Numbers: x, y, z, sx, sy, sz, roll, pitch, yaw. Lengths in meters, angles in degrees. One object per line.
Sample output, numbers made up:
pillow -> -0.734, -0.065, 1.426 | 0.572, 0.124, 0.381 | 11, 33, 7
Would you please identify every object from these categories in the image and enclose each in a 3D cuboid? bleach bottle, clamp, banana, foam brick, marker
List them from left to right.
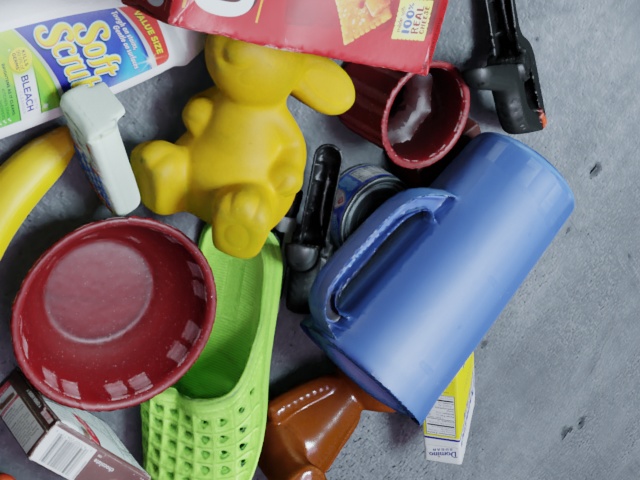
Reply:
banana -> -0.236, 0.003, 0.774 | 0.069, 0.037, 0.198 | 1, 116, -62
bleach bottle -> -0.162, -0.145, 0.730 | 0.250, 0.068, 0.102 | -27, 133, -26
marker -> -0.034, 0.008, 0.938 | 0.020, 0.020, 0.121 | -3, 115, -36
clamp -> -0.006, 0.001, 0.914 | 0.171, 0.039, 0.120 | 98, 13, -62
foam brick -> 0.108, -0.075, 0.980 | 0.078, 0.051, 0.053 | -38, 130, -15
clamp -> 0.166, -0.151, 0.953 | 0.210, 0.036, 0.164 | 58, 38, -48

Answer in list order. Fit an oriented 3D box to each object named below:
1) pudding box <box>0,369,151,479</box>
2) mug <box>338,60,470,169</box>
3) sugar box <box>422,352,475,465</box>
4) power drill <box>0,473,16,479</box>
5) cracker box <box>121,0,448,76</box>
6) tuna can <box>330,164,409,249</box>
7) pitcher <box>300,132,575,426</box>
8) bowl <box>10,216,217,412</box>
pudding box -> -0.197, 0.158, 0.846 | 0.039, 0.090, 0.113 | -49, 132, -7
mug -> 0.065, -0.128, 0.898 | 0.093, 0.082, 0.117 | -21, 125, -27
sugar box -> 0.128, 0.136, 1.067 | 0.093, 0.048, 0.176 | -69, 156, -42
power drill -> -0.289, 0.303, 0.875 | 0.184, 0.057, 0.187 | -36, 130, -17
cracker box -> -0.001, -0.203, 0.677 | 0.213, 0.072, 0.164 | 3, 110, -40
tuna can -> 0.044, -0.024, 0.970 | 0.086, 0.034, 0.086 | -18, 123, -30
pitcher -> 0.101, 0.022, 0.907 | 0.242, 0.145, 0.149 | -50, 176, -9
bowl -> -0.164, 0.050, 0.829 | 0.161, 0.055, 0.162 | -11, 115, -24
